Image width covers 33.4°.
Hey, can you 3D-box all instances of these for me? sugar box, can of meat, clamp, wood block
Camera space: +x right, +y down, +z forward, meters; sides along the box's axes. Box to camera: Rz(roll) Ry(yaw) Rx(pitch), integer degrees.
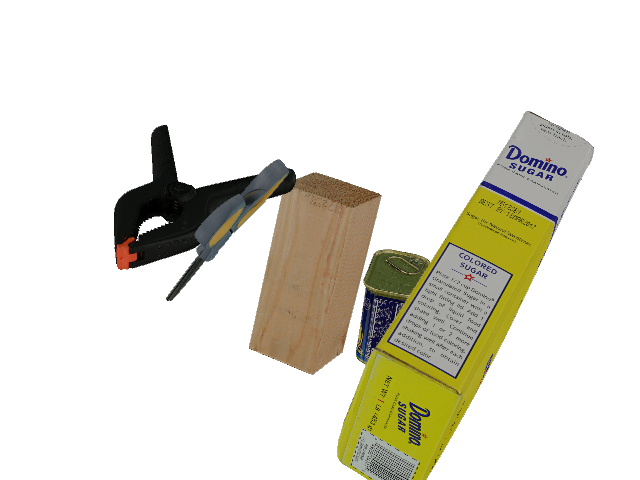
[{"bbox_3d":[0.071,0.027,0.498,0.048,0.093,0.176,29,51,13],"label":"sugar box"},{"bbox_3d":[0.069,0.067,1.035,0.057,0.084,0.102,11,23,7],"label":"can of meat"},{"bbox_3d":[-0.144,-0.043,1.043,0.165,0.036,0.209,24,42,22],"label":"clamp"},{"bbox_3d":[-0.007,0.036,1.244,0.090,0.206,0.090,20,20,19],"label":"wood block"}]

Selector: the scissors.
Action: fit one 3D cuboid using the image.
[{"bbox_3d":[-0.094,0.009,0.847,0.202,0.016,0.096,-46,-4,33],"label":"scissors"}]
